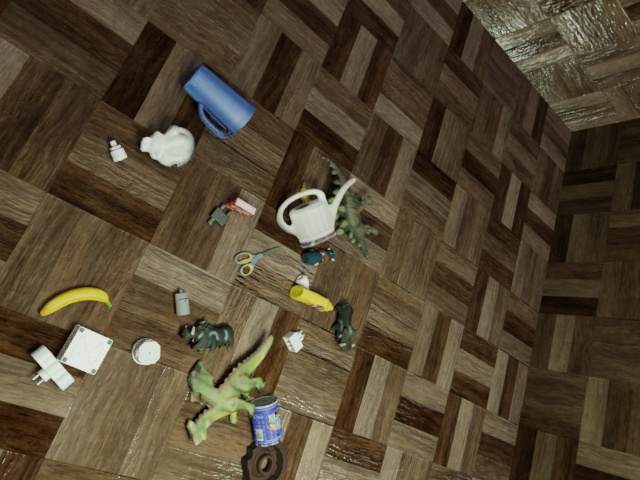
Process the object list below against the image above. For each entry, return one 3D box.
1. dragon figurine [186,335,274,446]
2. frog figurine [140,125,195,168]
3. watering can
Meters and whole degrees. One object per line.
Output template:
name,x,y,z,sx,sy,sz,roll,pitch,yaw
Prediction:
dragon figurine,-0.323,0.484,1.740,0.241,0.121,0.417,28,67,-25
frog figurine,-0.493,-0.311,1.676,0.158,0.124,0.137,17,95,-48
watering can,0.006,-0.101,2.010,0.349,0.105,0.221,-21,107,-9
